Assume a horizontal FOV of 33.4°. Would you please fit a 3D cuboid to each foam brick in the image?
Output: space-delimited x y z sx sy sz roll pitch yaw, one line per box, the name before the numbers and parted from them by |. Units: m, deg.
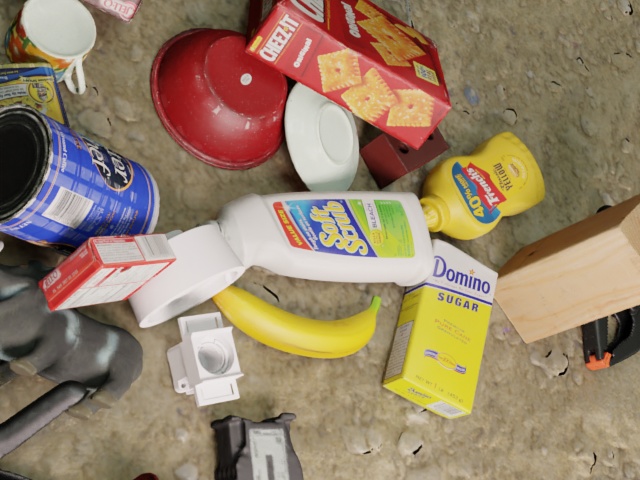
foam brick | 0.093 -0.101 1.193 0.078 0.051 0.053 -31 90 -37

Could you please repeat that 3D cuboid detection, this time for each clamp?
clamp | 0.382 0.080 1.321 0.164 0.036 0.209 35 58 -18
clamp | -0.256 0.186 0.839 0.171 0.039 0.120 -14 99 -12

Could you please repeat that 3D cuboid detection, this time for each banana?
banana | -0.018 0.084 1.060 0.197 0.037 0.069 8 50 -32

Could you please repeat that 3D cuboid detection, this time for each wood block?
wood block | 0.296 0.032 1.177 0.090 0.207 0.090 -38 95 -37

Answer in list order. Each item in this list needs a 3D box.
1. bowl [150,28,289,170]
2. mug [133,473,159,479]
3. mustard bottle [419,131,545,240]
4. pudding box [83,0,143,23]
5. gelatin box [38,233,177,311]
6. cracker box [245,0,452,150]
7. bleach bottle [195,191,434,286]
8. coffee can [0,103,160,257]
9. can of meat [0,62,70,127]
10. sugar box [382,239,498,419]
bowl | -0.089 -0.156 1.092 0.161 0.055 0.162 12 66 -29
mug | -0.136 0.263 0.885 0.081 0.093 0.117 35 87 -23
mustard bottle | 0.173 -0.054 1.223 0.191 0.058 0.096 -26 88 -37
pudding box | -0.227 -0.258 1.023 0.113 0.039 0.090 26 17 -24
gelatin box | -0.175 0.025 0.878 0.089 0.073 0.030 -5 64 -54
cracker box | 0.031 -0.208 1.136 0.213 0.072 0.164 28 30 -19
bleach bottle | -0.007 0.001 1.081 0.250 0.068 0.102 -2 72 -32
coffee can | -0.217 -0.041 0.898 0.140 0.103 0.103 29 53 -57
can of meat | -0.276 -0.109 0.949 0.101 0.058 0.084 -9 76 -36
sugar box | 0.132 0.094 1.146 0.093 0.048 0.176 29 59 -21
